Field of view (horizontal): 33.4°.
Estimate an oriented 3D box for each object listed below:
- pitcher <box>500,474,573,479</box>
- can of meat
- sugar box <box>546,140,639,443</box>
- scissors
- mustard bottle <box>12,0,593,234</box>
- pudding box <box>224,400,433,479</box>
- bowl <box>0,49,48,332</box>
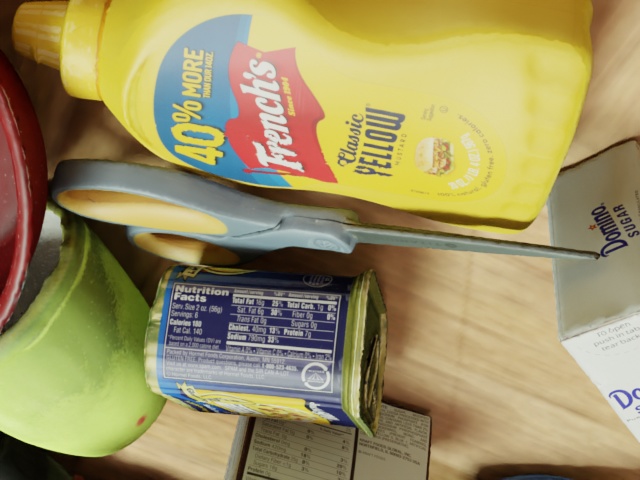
[{"bbox_3d":[0.107,0.246,0.561,0.145,0.149,0.243,1,127,10],"label":"pitcher"},{"bbox_3d":[-0.018,0.046,0.442,0.084,0.057,0.102,4,164,9],"label":"can of meat"},{"bbox_3d":[0.150,0.054,0.418,0.048,0.093,0.176,-24,123,25],"label":"sugar box"},{"bbox_3d":[-0.003,0.001,0.413,0.202,0.016,0.096,11,164,5],"label":"scissors"},{"bbox_3d":[-0.011,-0.057,0.370,0.191,0.058,0.096,11,144,1],"label":"mustard bottle"},{"bbox_3d":[0.001,0.118,0.484,0.090,0.113,0.039,19,131,-6],"label":"pudding box"},{"bbox_3d":[-0.158,-0.030,0.397,0.162,0.055,0.162,7,108,22],"label":"bowl"}]
